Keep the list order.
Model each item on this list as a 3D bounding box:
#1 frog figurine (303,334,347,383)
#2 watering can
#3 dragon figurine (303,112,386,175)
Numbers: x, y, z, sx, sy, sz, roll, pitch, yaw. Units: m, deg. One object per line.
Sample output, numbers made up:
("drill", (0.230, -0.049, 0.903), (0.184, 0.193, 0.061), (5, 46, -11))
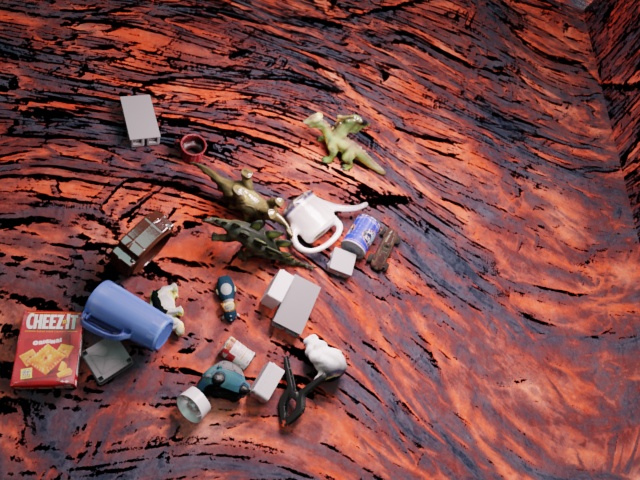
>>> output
("frog figurine", (0.017, 0.386, 1.717), (0.137, 0.120, 0.162), (5, 59, -40))
("watering can", (0.006, -0.098, 1.948), (0.225, 0.102, 0.352), (46, 64, 6))
("dragon figurine", (0.121, -0.400, 2.067), (0.409, 0.238, 0.125), (17, 57, -10))
